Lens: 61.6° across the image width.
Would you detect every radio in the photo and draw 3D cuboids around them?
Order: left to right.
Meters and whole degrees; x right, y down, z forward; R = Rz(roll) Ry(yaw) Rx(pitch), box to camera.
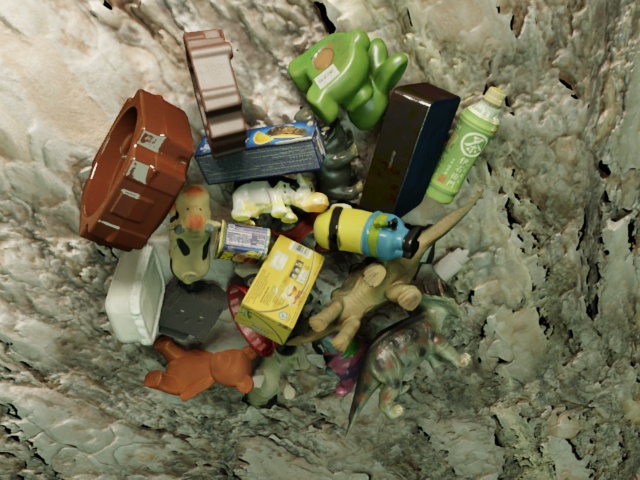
[{"bbox_3d":[0.154,-0.151,0.928,0.131,0.073,0.229,-30,145,-47],"label":"radio"}]

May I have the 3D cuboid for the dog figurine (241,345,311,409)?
[{"bbox_3d":[-0.111,0.289,1.218,0.121,0.172,0.190,33,153,-5],"label":"dog figurine"}]

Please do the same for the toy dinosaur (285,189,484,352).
[{"bbox_3d":[0.120,0.063,1.004,0.471,0.198,0.105,-35,101,14],"label":"toy dinosaur"}]

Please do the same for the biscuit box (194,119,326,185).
[{"bbox_3d":[-0.096,-0.139,0.854,0.203,0.059,0.062,-5,131,16],"label":"biscuit box"}]

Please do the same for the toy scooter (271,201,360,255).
[{"bbox_3d":[-0.002,-0.003,1.026,0.184,0.075,0.135,-5,127,-11],"label":"toy scooter"}]

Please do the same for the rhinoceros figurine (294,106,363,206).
[{"bbox_3d":[0.011,-0.146,0.928,0.112,0.073,0.190,-15,132,7],"label":"rhinoceros figurine"}]

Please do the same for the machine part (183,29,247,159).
[{"bbox_3d":[-0.146,-0.204,0.762,0.056,0.179,0.179,-14,129,-12],"label":"machine part"}]

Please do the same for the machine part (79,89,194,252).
[{"bbox_3d":[-0.268,-0.099,0.783,0.087,0.202,0.201,23,116,-35],"label":"machine part"}]

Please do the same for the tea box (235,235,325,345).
[{"bbox_3d":[-0.068,0.085,0.943,0.098,0.170,0.068,28,140,0],"label":"tea box"}]

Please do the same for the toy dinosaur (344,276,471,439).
[{"bbox_3d":[0.173,0.240,1.156,0.405,0.131,0.192,-36,95,-13],"label":"toy dinosaur"}]

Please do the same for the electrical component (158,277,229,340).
[{"bbox_3d":[-0.260,0.138,1.054,0.115,0.058,0.134,26,119,-26],"label":"electrical component"}]

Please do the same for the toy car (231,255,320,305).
[{"bbox_3d":[-0.082,0.071,1.055,0.201,0.074,0.056,23,116,-31],"label":"toy car"}]

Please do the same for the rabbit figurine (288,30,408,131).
[{"bbox_3d":[0.056,-0.249,0.854,0.159,0.121,0.170,-46,145,9],"label":"rabbit figurine"}]

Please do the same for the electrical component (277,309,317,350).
[{"bbox_3d":[-0.059,0.185,1.134,0.078,0.102,0.045,16,141,14],"label":"electrical component"}]

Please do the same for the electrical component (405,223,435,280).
[{"bbox_3d":[0.202,0.026,1.129,0.075,0.048,0.119,-1,127,-17],"label":"electrical component"}]

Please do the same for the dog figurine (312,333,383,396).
[{"bbox_3d":[0.075,0.243,1.220,0.192,0.109,0.219,-11,126,-9],"label":"dog figurine"}]

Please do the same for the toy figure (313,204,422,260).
[{"bbox_3d":[0.075,-0.012,0.905,0.089,0.180,0.082,-23,124,-58],"label":"toy figure"}]

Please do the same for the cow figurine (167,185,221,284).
[{"bbox_3d":[-0.221,-0.008,0.917,0.085,0.127,0.194,-2,129,-20],"label":"cow figurine"}]

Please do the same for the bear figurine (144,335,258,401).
[{"bbox_3d":[-0.234,0.258,1.092,0.196,0.120,0.131,-13,138,23],"label":"bear figurine"}]

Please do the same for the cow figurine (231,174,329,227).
[{"bbox_3d":[-0.069,-0.079,0.923,0.167,0.098,0.068,-7,162,9],"label":"cow figurine"}]
